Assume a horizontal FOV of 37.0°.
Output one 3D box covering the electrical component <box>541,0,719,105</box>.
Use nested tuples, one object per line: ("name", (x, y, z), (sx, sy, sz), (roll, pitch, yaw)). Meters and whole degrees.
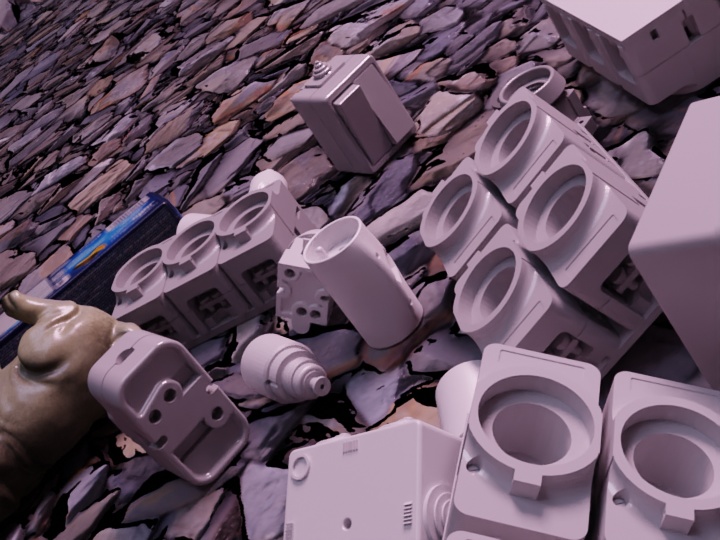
("electrical component", (0.204, -0.179, 0.765), (0.089, 0.061, 0.150), (-34, 28, 4))

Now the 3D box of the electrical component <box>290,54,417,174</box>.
("electrical component", (-0.006, -0.134, 0.890), (0.061, 0.096, 0.061), (-47, 31, -20))

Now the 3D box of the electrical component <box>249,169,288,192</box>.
("electrical component", (-0.080, -0.071, 0.943), (0.035, 0.035, 0.061), (-30, 26, 12))

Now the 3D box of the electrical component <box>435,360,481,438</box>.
("electrical component", (0.064, 0.086, 0.532), (0.043, 0.043, 0.081), (-29, 29, 13))

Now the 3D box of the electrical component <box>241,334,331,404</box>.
("electrical component", (-0.044, 0.066, 0.685), (0.040, 0.040, 0.078), (-46, 30, -19))

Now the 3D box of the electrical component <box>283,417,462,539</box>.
("electrical component", (0.009, 0.121, 0.492), (0.100, 0.048, 0.099), (-21, 55, 38))

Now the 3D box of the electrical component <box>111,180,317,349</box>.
("electrical component", (-0.115, -0.001, 0.844), (0.150, 0.061, 0.089), (-26, 29, 17))

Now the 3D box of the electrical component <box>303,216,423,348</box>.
("electrical component", (0.000, 0.000, 0.698), (0.043, 0.077, 0.079), (-32, 28, 8))

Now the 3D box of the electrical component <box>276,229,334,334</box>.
("electrical component", (-0.033, 0.002, 0.757), (0.048, 0.066, 0.055), (11, 33, 8))

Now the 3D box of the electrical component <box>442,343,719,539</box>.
("electrical component", (0.081, 0.115, 0.394), (0.105, 0.060, 0.186), (12, 42, 6))

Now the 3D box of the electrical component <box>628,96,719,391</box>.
("electrical component", (0.180, -0.010, 0.481), (0.056, 0.108, 0.108), (-10, 37, 44))

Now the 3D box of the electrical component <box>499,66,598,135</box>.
("electrical component", (0.127, -0.107, 0.744), (0.066, 0.055, 0.048), (3, 46, 50))

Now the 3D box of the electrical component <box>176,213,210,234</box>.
("electrical component", (-0.118, -0.030, 0.916), (0.065, 0.044, 0.044), (-6, 39, 35))

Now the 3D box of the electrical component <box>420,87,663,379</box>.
("electrical component", (0.099, -0.021, 0.601), (0.105, 0.060, 0.186), (-52, 23, 18))

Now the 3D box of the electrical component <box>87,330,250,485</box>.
("electrical component", (-0.124, 0.086, 0.683), (0.053, 0.095, 0.059), (-48, 30, -22))
